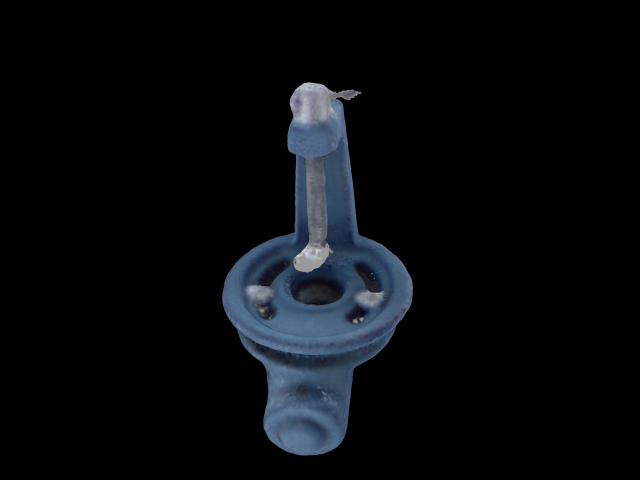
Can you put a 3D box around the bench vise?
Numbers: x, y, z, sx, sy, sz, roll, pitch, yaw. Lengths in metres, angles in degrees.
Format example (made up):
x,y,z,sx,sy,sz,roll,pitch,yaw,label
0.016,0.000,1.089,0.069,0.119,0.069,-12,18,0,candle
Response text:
x,y,z,sx,sy,sz,roll,pitch,yaw,label
-0.008,0.002,0.398,0.121,0.220,0.207,-3,18,-10,bench vise
